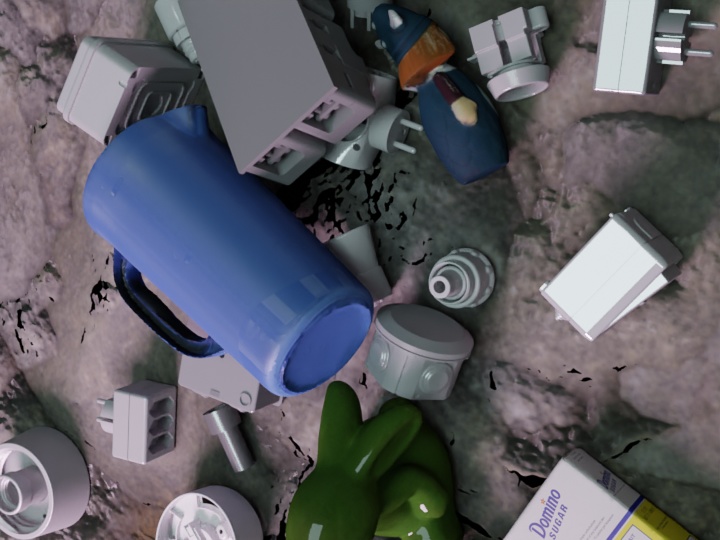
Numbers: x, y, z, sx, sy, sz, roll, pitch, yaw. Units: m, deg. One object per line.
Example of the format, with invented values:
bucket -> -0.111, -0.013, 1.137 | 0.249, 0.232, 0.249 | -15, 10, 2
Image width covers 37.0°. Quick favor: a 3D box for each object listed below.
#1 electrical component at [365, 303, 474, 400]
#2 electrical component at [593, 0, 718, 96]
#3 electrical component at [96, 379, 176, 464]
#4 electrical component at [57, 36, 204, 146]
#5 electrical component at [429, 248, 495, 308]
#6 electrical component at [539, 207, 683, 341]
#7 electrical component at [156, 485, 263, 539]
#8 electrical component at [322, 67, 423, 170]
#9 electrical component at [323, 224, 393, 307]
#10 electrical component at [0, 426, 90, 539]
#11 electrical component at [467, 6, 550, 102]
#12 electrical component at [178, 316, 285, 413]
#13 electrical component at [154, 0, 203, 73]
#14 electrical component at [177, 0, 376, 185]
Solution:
electrical component -> 0.046, 0.064, 0.853 | 0.080, 0.080, 0.051 | 27, 114, 22
electrical component -> 0.211, -0.164, 0.753 | 0.076, 0.047, 0.083 | 10, 102, 26
electrical component -> -0.219, 0.139, 1.019 | 0.077, 0.047, 0.065 | 9, 101, 26
electrical component -> -0.197, -0.155, 0.929 | 0.057, 0.113, 0.078 | 35, 111, 16
electrical component -> 0.074, 0.009, 0.840 | 0.048, 0.062, 0.048 | 4, 99, 27
electrical component -> 0.182, 0.010, 0.784 | 0.061, 0.062, 0.096 | 46, 115, 14
electrical component -> -0.139, 0.249, 0.983 | 0.099, 0.064, 0.099 | 4, 99, 27
electrical component -> 0.014, -0.117, 0.864 | 0.079, 0.044, 0.077 | 24, 108, 22
electrical component -> 0.000, 0.000, 0.890 | 0.044, 0.044, 0.065 | -23, 91, 28
electrical component -> -0.334, 0.217, 1.081 | 0.108, 0.060, 0.108 | 4, 99, 27
electrical component -> 0.115, -0.159, 0.805 | 0.066, 0.048, 0.055 | -17, 81, 28
electrical component -> -0.109, 0.071, 0.951 | 0.100, 0.048, 0.099 | 17, 104, 25
electrical component -> -0.148, -0.209, 0.937 | 0.040, 0.040, 0.078 | -28, 84, 28
electrical component -> -0.067, -0.173, 0.857 | 0.105, 0.060, 0.186 | -38, 58, 28
